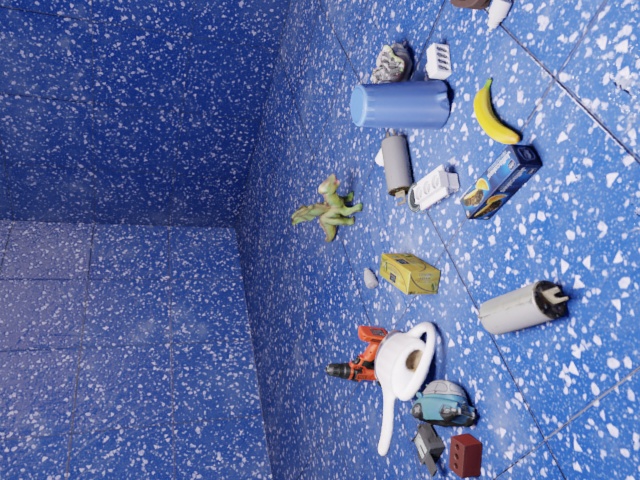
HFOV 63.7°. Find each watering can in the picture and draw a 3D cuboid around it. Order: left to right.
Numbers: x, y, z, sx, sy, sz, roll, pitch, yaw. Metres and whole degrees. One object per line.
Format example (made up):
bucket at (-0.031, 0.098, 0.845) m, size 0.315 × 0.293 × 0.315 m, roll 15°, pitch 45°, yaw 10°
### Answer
watering can at (0.205, 0.371, 1.370) m, size 0.350 × 0.103 × 0.224 m, roll -63°, pitch 11°, yaw -7°

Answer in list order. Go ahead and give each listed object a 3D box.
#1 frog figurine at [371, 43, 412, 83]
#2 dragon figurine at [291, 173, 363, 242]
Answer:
frog figurine at (0.226, -0.532, 1.581) m, size 0.162 × 0.123 × 0.135 m, roll -46°, pitch -41°, yaw -65°
dragon figurine at (0.006, -0.095, 1.888) m, size 0.401 × 0.243 × 0.125 m, roll 120°, pitch 141°, yaw -47°
